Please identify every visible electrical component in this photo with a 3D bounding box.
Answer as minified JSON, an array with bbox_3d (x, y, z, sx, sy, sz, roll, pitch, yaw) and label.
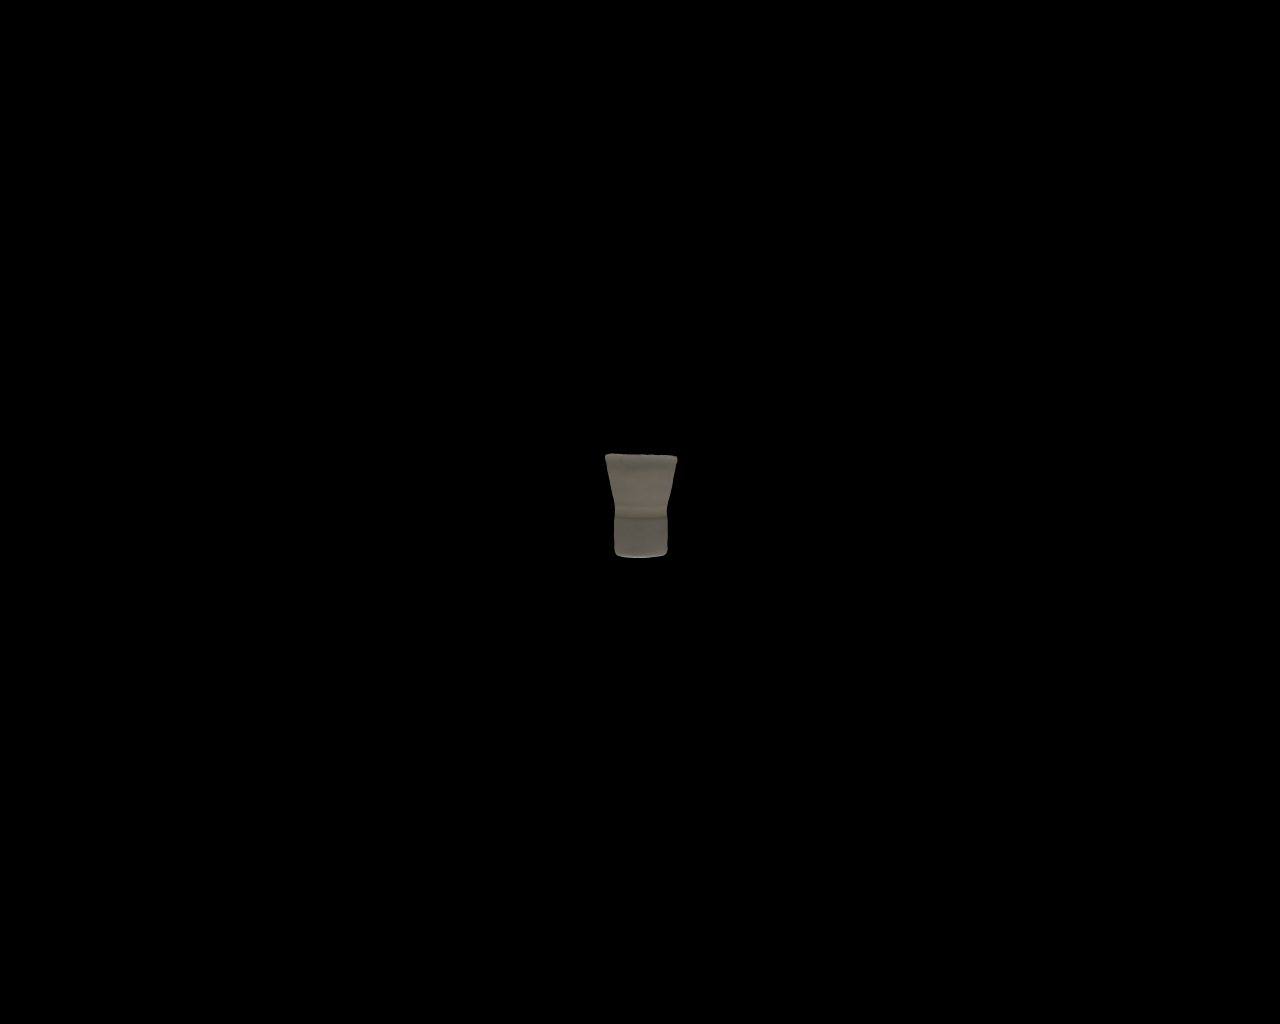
[{"bbox_3d":[0.001,-0.003,0.650,0.044,0.065,0.044,0,4,0],"label":"electrical component"}]
